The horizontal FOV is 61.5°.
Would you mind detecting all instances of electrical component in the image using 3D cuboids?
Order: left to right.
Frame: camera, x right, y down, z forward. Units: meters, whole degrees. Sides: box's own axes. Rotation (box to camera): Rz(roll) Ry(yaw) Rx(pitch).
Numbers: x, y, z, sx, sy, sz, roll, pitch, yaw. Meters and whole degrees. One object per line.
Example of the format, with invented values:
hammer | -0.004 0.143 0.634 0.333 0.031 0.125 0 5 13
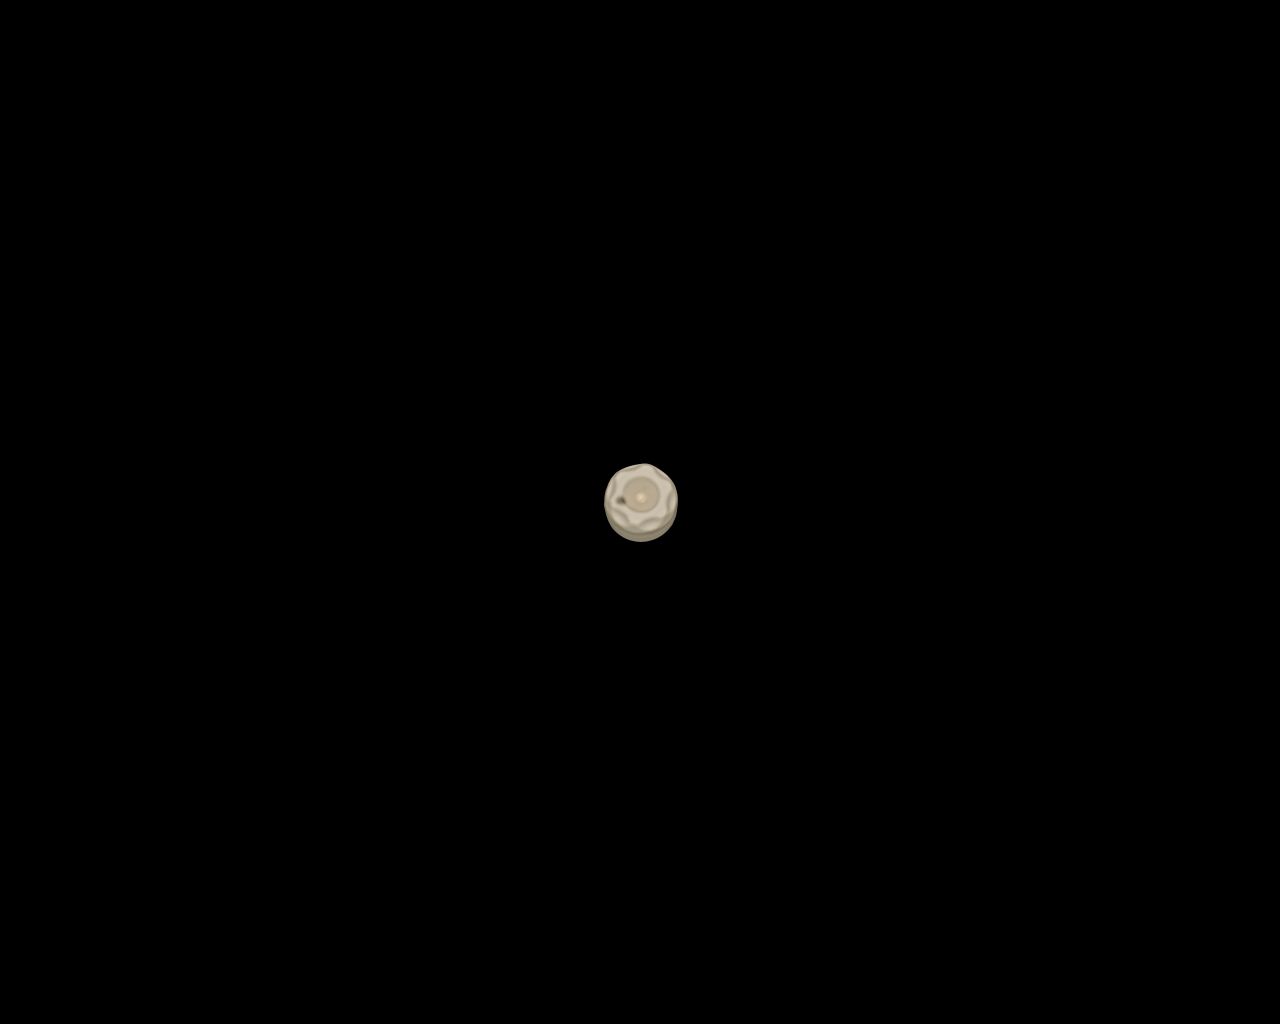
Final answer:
electrical component | 0.001 -0.003 0.650 0.043 0.043 0.062 0 -15 0
